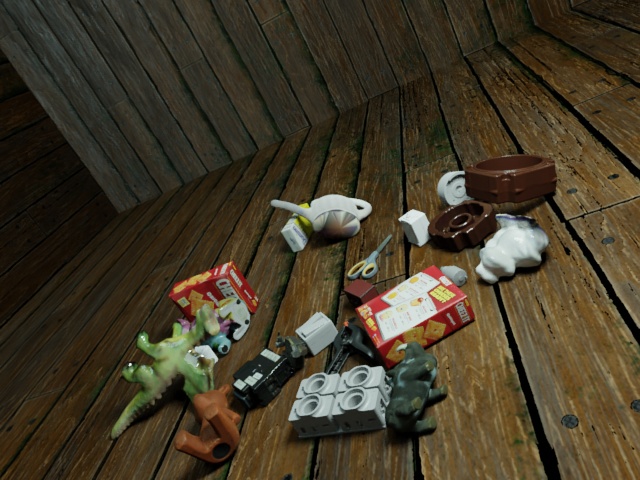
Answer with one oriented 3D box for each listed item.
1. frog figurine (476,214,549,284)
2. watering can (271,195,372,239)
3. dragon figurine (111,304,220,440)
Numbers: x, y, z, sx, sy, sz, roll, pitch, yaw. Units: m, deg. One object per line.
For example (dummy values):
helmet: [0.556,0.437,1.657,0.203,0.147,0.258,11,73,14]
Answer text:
frog figurine: [0.428,0.030,1.149,0.138,0.122,0.160,19,87,50]
watering can: [0.005,-0.087,1.729,0.348,0.102,0.229,-2,27,-2]
dragon figurine: [-0.368,0.348,1.286,0.244,0.121,0.412,17,83,35]
